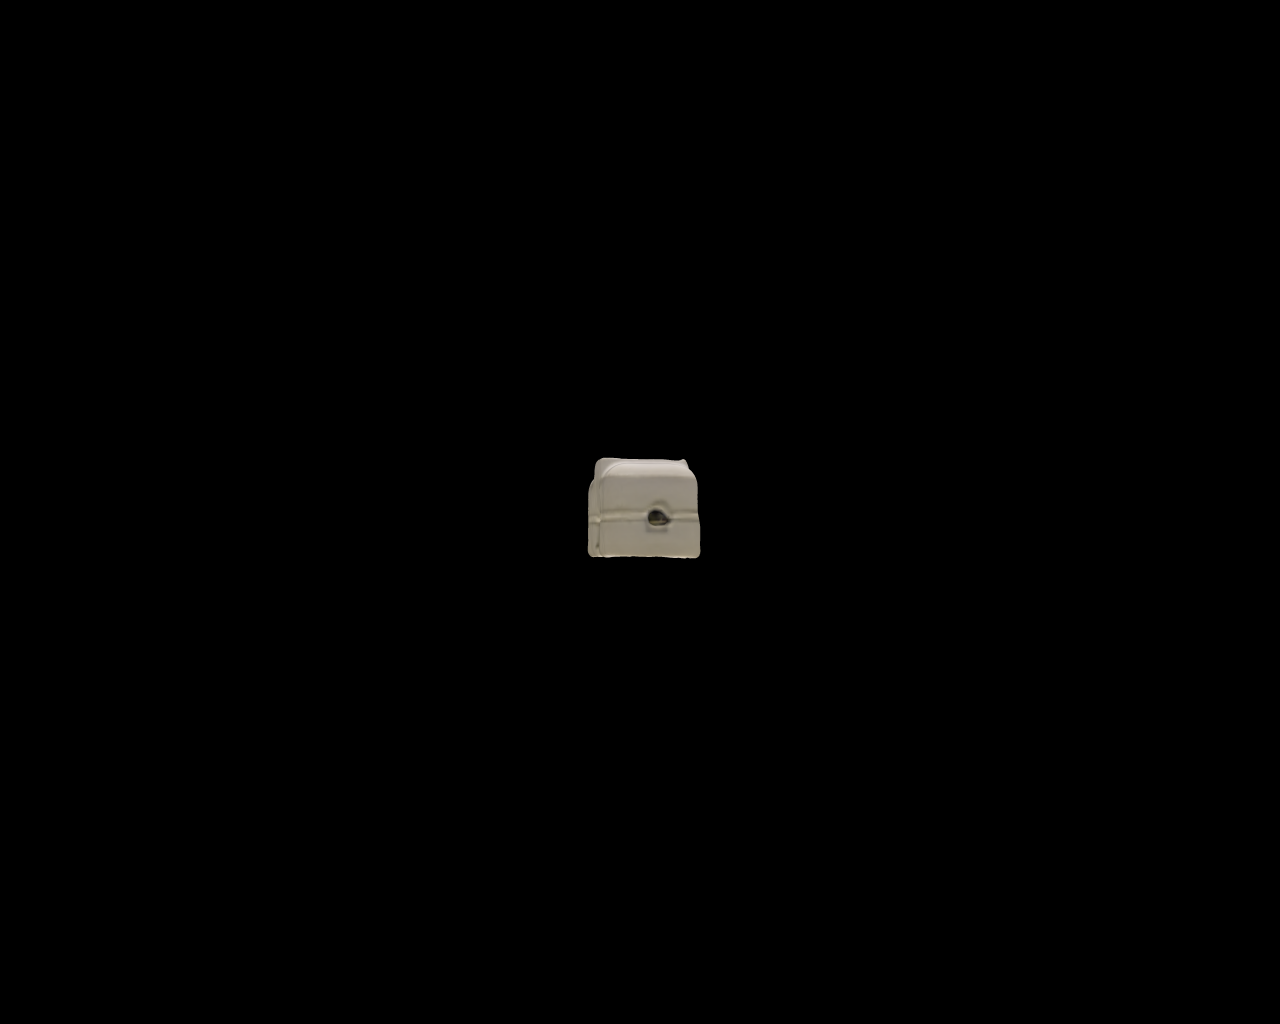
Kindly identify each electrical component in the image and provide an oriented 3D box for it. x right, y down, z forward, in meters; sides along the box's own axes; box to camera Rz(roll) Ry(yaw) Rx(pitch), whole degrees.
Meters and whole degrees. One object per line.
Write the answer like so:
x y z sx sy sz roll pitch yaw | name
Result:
0.001 -0.003 0.650 0.054 0.059 0.095 0 -2 -11 | electrical component
